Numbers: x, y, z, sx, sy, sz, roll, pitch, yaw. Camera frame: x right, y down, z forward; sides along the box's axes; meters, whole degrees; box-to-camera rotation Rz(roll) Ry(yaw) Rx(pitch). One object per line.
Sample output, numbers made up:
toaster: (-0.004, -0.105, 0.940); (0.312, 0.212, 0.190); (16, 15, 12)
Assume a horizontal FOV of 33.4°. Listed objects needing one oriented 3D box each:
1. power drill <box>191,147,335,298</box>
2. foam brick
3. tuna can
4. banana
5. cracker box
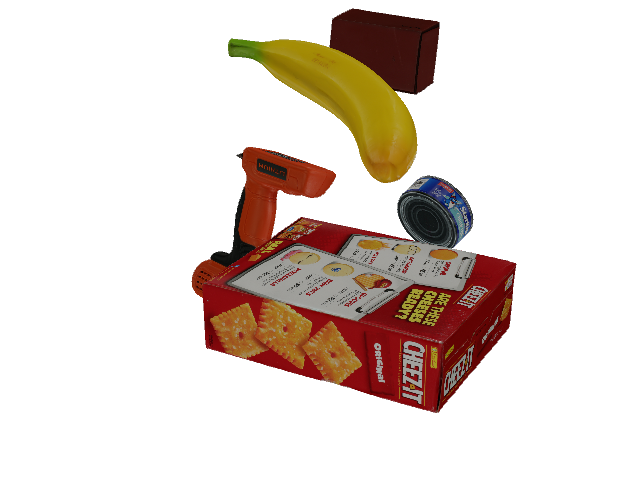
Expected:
power drill: (-0.047, 0.005, 1.137); (0.185, 0.188, 0.057); (23, 10, 34)
foam brick: (0.051, -0.154, 0.866); (0.078, 0.051, 0.052); (14, 25, 19)
tuna can: (0.130, -0.030, 1.225); (0.086, 0.086, 0.033); (0, 34, 50)
banana: (0.014, -0.085, 0.669); (0.069, 0.037, 0.198); (-18, 37, -24)
cracker box: (0.034, 0.056, 0.894); (0.214, 0.072, 0.163); (13, 27, 27)
